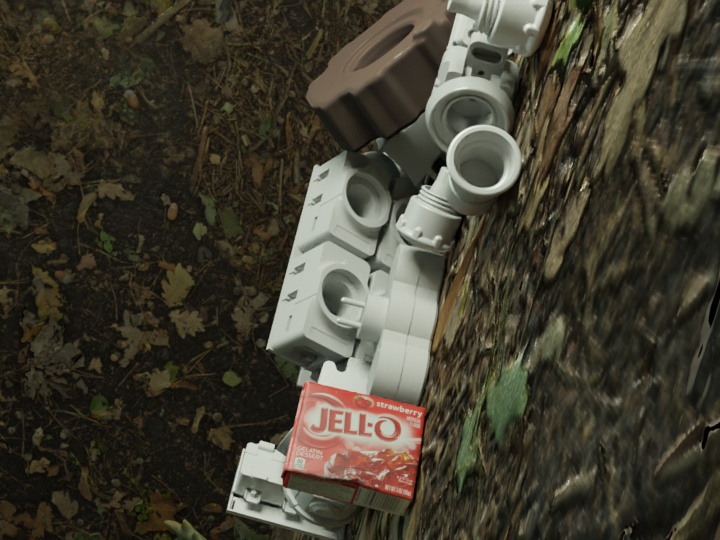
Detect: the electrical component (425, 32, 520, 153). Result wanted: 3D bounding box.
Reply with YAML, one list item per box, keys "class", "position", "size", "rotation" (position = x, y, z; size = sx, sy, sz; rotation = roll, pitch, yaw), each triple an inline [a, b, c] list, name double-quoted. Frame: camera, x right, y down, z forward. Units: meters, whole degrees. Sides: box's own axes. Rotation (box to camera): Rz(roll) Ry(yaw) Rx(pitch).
- class: "electrical component"
  position: [0.074, -0.109, 0.707]
  size: [0.057, 0.058, 0.078]
  rotation: [-75, 1, -52]

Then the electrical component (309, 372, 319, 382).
- class: "electrical component"
  position: [-0.002, 0.076, 1.019]
  size: [0.043, 0.077, 0.079]
  rotation: [108, 175, -54]

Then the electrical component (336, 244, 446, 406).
- class: "electrical component"
  position: [0.019, 0.040, 0.840]
  size: [0.052, 0.074, 0.138]
  rotation: [109, 174, -58]

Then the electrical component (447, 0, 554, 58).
- class: "electrical component"
  position: [0.086, -0.162, 0.668]
  size: [0.048, 0.062, 0.048]
  rotation: [-166, 90, -87]

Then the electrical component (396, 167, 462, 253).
- class: "electrical component"
  position: [0.059, -0.047, 0.822]
  size: [0.048, 0.048, 0.062]
  rotation: [-87, 19, -75]

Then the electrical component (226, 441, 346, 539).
- class: "electrical component"
  position: [-0.067, 0.224, 1.103]
  size: [0.078, 0.121, 0.063]
  rotation: [-79, 8, -48]

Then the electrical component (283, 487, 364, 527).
- class: "electrical component"
  position: [-0.024, 0.179, 0.940]
  size: [0.051, 0.080, 0.080]
  rotation: [119, 166, -55]

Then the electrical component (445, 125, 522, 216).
- class: "electrical component"
  position: [0.072, -0.057, 0.659]
  size: [0.065, 0.044, 0.044]
  rotation: [96, -173, -77]

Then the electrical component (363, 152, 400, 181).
- class: "electrical component"
  position: [0.010, -0.038, 1.029]
  size: [0.074, 0.052, 0.138]
  rotation: [-40, -58, -61]

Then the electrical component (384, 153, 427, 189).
- class: "electrical component"
  position: [0.039, -0.074, 1.119]
  size: [0.099, 0.048, 0.099]
  rotation: [-72, -6, -55]

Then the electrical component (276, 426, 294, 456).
- class: "electrical component"
  position: [-0.024, 0.156, 1.060]
  size: [0.108, 0.060, 0.108]
  rotation: [-49, -5, -6]

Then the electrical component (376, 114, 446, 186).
- class: "electrical component"
  position: [0.053, -0.122, 0.990]
  size: [0.063, 0.079, 0.121]
  rotation: [-45, 8, 8]

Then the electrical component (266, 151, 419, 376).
- class: "electrical component"
  position: [0.000, 0.000, 0.922]
  size: [0.060, 0.105, 0.186]
  rotation: [-26, 43, 48]

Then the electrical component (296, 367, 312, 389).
- class: "electrical component"
  position: [-0.029, 0.136, 1.162]
  size: [0.047, 0.083, 0.075]
  rotation: [124, 160, -81]

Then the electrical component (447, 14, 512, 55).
- class: "electrical component"
  position: [0.095, -0.184, 0.806]
  size: [0.064, 0.042, 0.081]
  rotation: [-120, 44, -80]
